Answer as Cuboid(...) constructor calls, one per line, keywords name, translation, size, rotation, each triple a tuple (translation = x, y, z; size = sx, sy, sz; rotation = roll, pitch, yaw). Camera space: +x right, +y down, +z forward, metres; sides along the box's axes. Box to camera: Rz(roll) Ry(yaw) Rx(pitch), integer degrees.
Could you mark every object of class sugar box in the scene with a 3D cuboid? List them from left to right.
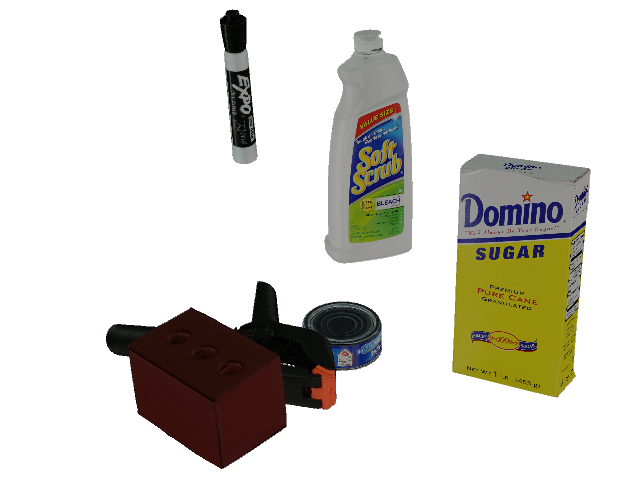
Cuboid(name="sugar box", translation=(0.153, 0.026, 0.829), size=(0.093, 0.176, 0.048), rotation=(10, 24, 29))

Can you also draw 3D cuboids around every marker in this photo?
Cuboid(name="marker", translation=(-0.059, -0.110, 0.773), size=(0.020, 0.121, 0.020), rotation=(-2, 38, 1))

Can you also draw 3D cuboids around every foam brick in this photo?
Cuboid(name="foam brick", translation=(-0.065, 0.084, 0.616), size=(0.078, 0.051, 0.052), rotation=(23, 38, 36))

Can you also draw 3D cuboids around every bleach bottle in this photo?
Cuboid(name="bleach bottle", translation=(0.049, -0.104, 1.176), size=(0.102, 0.251, 0.068), rotation=(-9, 25, -11))

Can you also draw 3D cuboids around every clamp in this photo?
Cuboid(name="clamp", translation=(-0.050, 0.082, 0.863), size=(0.164, 0.036, 0.210), rotation=(-21, 26, -41))

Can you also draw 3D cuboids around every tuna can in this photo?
Cuboid(name="tuna can", translation=(0.023, 0.100, 1.137), size=(0.086, 0.034, 0.086), rotation=(-1, 29, 0))
